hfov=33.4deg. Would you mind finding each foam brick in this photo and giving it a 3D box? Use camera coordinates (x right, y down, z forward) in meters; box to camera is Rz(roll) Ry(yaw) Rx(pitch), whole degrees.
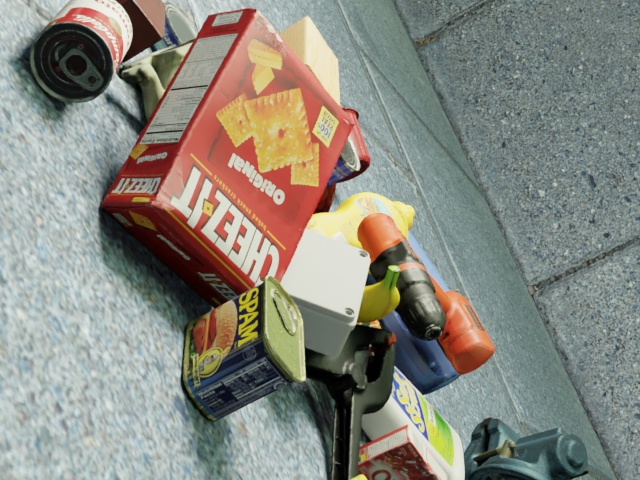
[{"bbox_3d":[-0.191,-0.225,1.069,0.053,0.051,0.078,53,18,-33],"label":"foam brick"}]

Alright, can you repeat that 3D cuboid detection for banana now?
[{"bbox_3d":[0.021,0.050,1.124,0.037,0.198,0.069,-9,100,-40],"label":"banana"}]

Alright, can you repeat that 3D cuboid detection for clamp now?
[{"bbox_3d":[0.027,0.151,1.058,0.209,0.036,0.164,-24,88,-56],"label":"clamp"}]

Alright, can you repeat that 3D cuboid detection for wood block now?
[{"bbox_3d":[-0.031,-0.233,1.534,0.090,0.091,0.206,54,17,-24],"label":"wood block"}]

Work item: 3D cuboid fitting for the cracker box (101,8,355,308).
[{"bbox_3d":[-0.071,-0.068,0.930,0.164,0.072,0.213,46,57,-38],"label":"cracker box"}]

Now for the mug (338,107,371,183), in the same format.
[{"bbox_3d":[0.015,-0.133,1.539,0.117,0.093,0.081,-2,66,-40],"label":"mug"}]

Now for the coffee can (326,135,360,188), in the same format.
[{"bbox_3d":[-0.043,-0.085,1.130,0.102,0.140,0.103,54,17,-25],"label":"coffee can"}]

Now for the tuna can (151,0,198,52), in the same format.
[{"bbox_3d":[-0.161,-0.223,1.196,0.086,0.034,0.086,54,16,-25],"label":"tuna can"}]

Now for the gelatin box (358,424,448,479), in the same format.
[{"bbox_3d":[0.081,0.239,1.089,0.089,0.073,0.030,54,17,-28],"label":"gelatin box"}]

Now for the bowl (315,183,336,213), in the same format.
[{"bbox_3d":[-0.026,-0.101,1.292,0.162,0.055,0.162,180,-90,-74],"label":"bowl"}]

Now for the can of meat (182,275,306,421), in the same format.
[{"bbox_3d":[-0.062,0.088,0.866,0.057,0.084,0.102,53,17,-29],"label":"can of meat"}]

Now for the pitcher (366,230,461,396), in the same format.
[{"bbox_3d":[0.099,0.077,1.347,0.243,0.144,0.149,60,-29,7],"label":"pitcher"}]

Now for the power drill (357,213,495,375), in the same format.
[{"bbox_3d":[0.122,0.073,1.171,0.187,0.057,0.184,47,14,-42],"label":"power drill"}]

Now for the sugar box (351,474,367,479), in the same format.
[{"bbox_3d":[0.025,0.277,0.894,0.093,0.048,0.176,61,19,-3],"label":"sugar box"}]

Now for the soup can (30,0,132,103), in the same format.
[{"bbox_3d":[-0.199,-0.164,0.901,0.068,0.068,0.102,55,15,-22],"label":"soup can"}]

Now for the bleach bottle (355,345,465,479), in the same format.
[{"bbox_3d":[0.067,0.179,1.178,0.250,0.068,0.102,50,25,-26],"label":"bleach bottle"}]

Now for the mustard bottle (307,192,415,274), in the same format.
[{"bbox_3d":[0.049,-0.004,1.247,0.191,0.058,0.096,-27,86,-44],"label":"mustard bottle"}]
